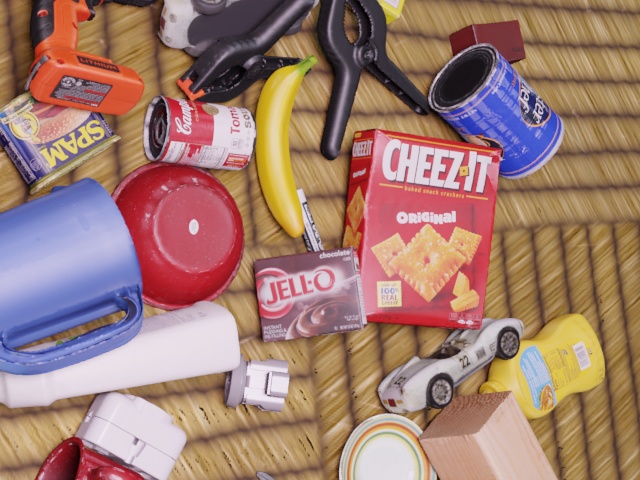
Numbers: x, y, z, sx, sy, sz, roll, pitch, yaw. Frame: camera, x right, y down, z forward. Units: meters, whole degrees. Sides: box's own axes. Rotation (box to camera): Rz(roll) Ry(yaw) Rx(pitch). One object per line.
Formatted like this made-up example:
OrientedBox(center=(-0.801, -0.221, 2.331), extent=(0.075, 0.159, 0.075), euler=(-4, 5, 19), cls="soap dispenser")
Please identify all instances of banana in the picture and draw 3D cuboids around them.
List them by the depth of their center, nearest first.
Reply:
OrientedBox(center=(-0.042, -0.103, 1.166), extent=(0.037, 0.070, 0.198), euler=(-2, 98, -43), cls="banana")

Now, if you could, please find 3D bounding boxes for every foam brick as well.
OrientedBox(center=(0.211, -0.243, 1.346), extent=(0.078, 0.051, 0.053), euler=(-11, 90, -31), cls="foam brick")

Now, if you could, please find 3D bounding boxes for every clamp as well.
OrientedBox(center=(-0.073, -0.191, 1.161), extent=(0.171, 0.120, 0.039), euler=(-32, 55, -12), cls="clamp")
OrientedBox(center=(0.039, -0.204, 1.226), extent=(0.164, 0.036, 0.210), euler=(-35, 117, -29), cls="clamp")

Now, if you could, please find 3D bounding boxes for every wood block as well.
OrientedBox(center=(0.212, 0.287, 1.234), extent=(0.090, 0.091, 0.206), euler=(-39, 106, -42), cls="wood block")

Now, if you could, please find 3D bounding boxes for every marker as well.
OrientedBox(center=(-0.008, 0.002, 1.200), extent=(0.020, 0.020, 0.121), euler=(-23, 95, -31), cls="marker")

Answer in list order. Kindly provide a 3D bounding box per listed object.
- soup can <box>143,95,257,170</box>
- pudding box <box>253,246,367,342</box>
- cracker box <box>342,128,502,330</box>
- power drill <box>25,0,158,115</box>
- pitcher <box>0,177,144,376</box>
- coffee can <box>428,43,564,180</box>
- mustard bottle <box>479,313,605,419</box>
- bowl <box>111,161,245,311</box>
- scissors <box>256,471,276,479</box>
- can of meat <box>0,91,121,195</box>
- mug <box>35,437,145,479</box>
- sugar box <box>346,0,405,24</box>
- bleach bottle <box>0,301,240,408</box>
OrientedBox(center=(-0.125, -0.111, 1.118), extent=(0.102, 0.069, 0.068), euler=(5, 80, -30), cls="soup can")
OrientedBox(center=(-0.011, 0.058, 1.145), extent=(0.113, 0.039, 0.090), euler=(-8, 87, 9), cls="pudding box")
OrientedBox(center=(0.113, -0.009, 1.213), extent=(0.164, 0.072, 0.214), euler=(7, 90, -21), cls="cracker box")
OrientedBox(center=(-0.227, -0.213, 1.047), extent=(0.184, 0.057, 0.188), euler=(5, 54, -36), cls="power drill")
OrientedBox(center=(-0.287, 0.049, 0.961), extent=(0.242, 0.149, 0.145), euler=(-23, 105, -28), cls="pitcher")
OrientedBox(center=(0.214, -0.154, 1.292), extent=(0.140, 0.103, 0.102), euler=(39, 65, -30), cls="coffee can")
OrientedBox(center=(0.264, 0.166, 1.313), extent=(0.191, 0.058, 0.096), euler=(-22, 95, -31), cls="mustard bottle")
OrientedBox(center=(-0.139, -0.008, 1.103), extent=(0.161, 0.055, 0.162), euler=(5, 80, -30), cls="bowl")
OrientedBox(center=(0.024, 0.304, 1.162), extent=(0.096, 0.016, 0.201), euler=(-34, 102, -5), cls="scissors")
OrientedBox(center=(-0.262, -0.107, 1.045), extent=(0.102, 0.058, 0.084), euler=(-37, 99, -30), cls="can of meat")
OrientedBox(center=(-0.208, 0.238, 0.995), extent=(0.081, 0.117, 0.093), euler=(34, 42, -28), cls="mug")
OrientedBox(center=(0.072, -0.356, 1.284), extent=(0.093, 0.048, 0.176), euler=(26, 67, -24), cls="sugar box")
OrientedBox(center=(-0.210, 0.116, 1.029), extent=(0.250, 0.103, 0.068), euler=(-10, 97, -25), cls="bleach bottle")
